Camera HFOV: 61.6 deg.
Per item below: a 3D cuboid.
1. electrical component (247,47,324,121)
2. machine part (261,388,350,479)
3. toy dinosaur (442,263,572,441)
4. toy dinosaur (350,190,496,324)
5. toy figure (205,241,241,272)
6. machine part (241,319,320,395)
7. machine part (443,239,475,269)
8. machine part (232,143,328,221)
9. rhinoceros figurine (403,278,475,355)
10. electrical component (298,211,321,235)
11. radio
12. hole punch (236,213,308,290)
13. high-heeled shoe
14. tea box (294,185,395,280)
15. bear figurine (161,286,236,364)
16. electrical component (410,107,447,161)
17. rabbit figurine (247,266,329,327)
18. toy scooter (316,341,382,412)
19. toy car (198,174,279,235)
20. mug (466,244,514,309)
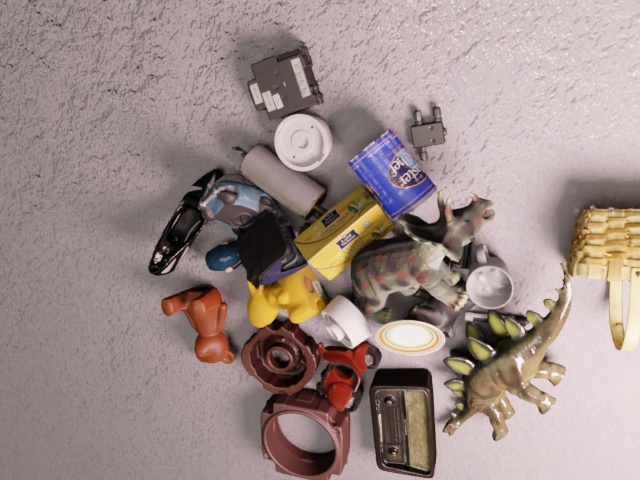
[{"bbox_3d":[-0.072,-0.295,1.029,0.134,0.058,0.114,-12,102,22],"label":"electrical component"},{"bbox_3d":[-0.034,0.452,1.253,0.201,0.087,0.201,6,111,16],"label":"machine part"},{"bbox_3d":[0.356,0.237,1.022,0.199,0.105,0.471,36,125,6],"label":"toy dinosaur"},{"bbox_3d":[0.136,0.049,0.990,0.405,0.131,0.192,-26,112,40],"label":"toy dinosaur"},{"bbox_3d":[-0.176,0.028,1.173,0.155,0.058,0.064,-14,109,17],"label":"toy figure"},{"bbox_3d":[-0.087,0.264,1.223,0.180,0.056,0.179,5,109,15],"label":"machine part"},{"bbox_3d":[0.226,0.018,1.046,0.139,0.039,0.084,9,117,14],"label":"machine part"},{"bbox_3d":[-0.074,-0.116,1.072,0.243,0.079,0.079,35,115,8],"label":"machine part"},{"bbox_3d":[0.234,0.148,1.073,0.112,0.073,0.190,38,114,-7],"label":"rhinoceros figurine"},{"bbox_3d":[-0.001,-0.003,1.113,0.102,0.045,0.078,43,87,-2],"label":"electrical component"},{"bbox_3d":[0.182,0.395,1.167,0.131,0.073,0.229,-1,107,18],"label":"radio"},{"bbox_3d":[-0.097,0.024,1.084,0.116,0.092,0.142,-35,60,18],"label":"hole punch"},{"bbox_3d":[-0.290,-0.036,1.140,0.086,0.145,0.248,30,116,6],"label":"high-heeled shoe"},{"bbox_3d":[0.048,-0.012,1.028,0.169,0.098,0.068,-40,52,8],"label":"tea box"},{"bbox_3d":[-0.271,0.208,1.229,0.120,0.132,0.195,2,102,22],"label":"bear figurine"},{"bbox_3d":[0.202,-0.194,0.991,0.063,0.021,0.093,-5,106,19],"label":"electrical component"},{"bbox_3d":[-0.093,0.120,1.142,0.173,0.122,0.162,-33,91,26],"label":"rabbit figurine"},{"bbox_3d":[0.043,0.286,1.170,0.135,0.075,0.183,21,112,-1],"label":"toy scooter"},{"bbox_3d":[-0.172,-0.082,1.105,0.109,0.161,0.103,-39,48,30],"label":"toy car"},{"bbox_3d":[0.310,0.060,0.994,0.081,0.107,0.109,-22,95,22],"label":"mug"}]
